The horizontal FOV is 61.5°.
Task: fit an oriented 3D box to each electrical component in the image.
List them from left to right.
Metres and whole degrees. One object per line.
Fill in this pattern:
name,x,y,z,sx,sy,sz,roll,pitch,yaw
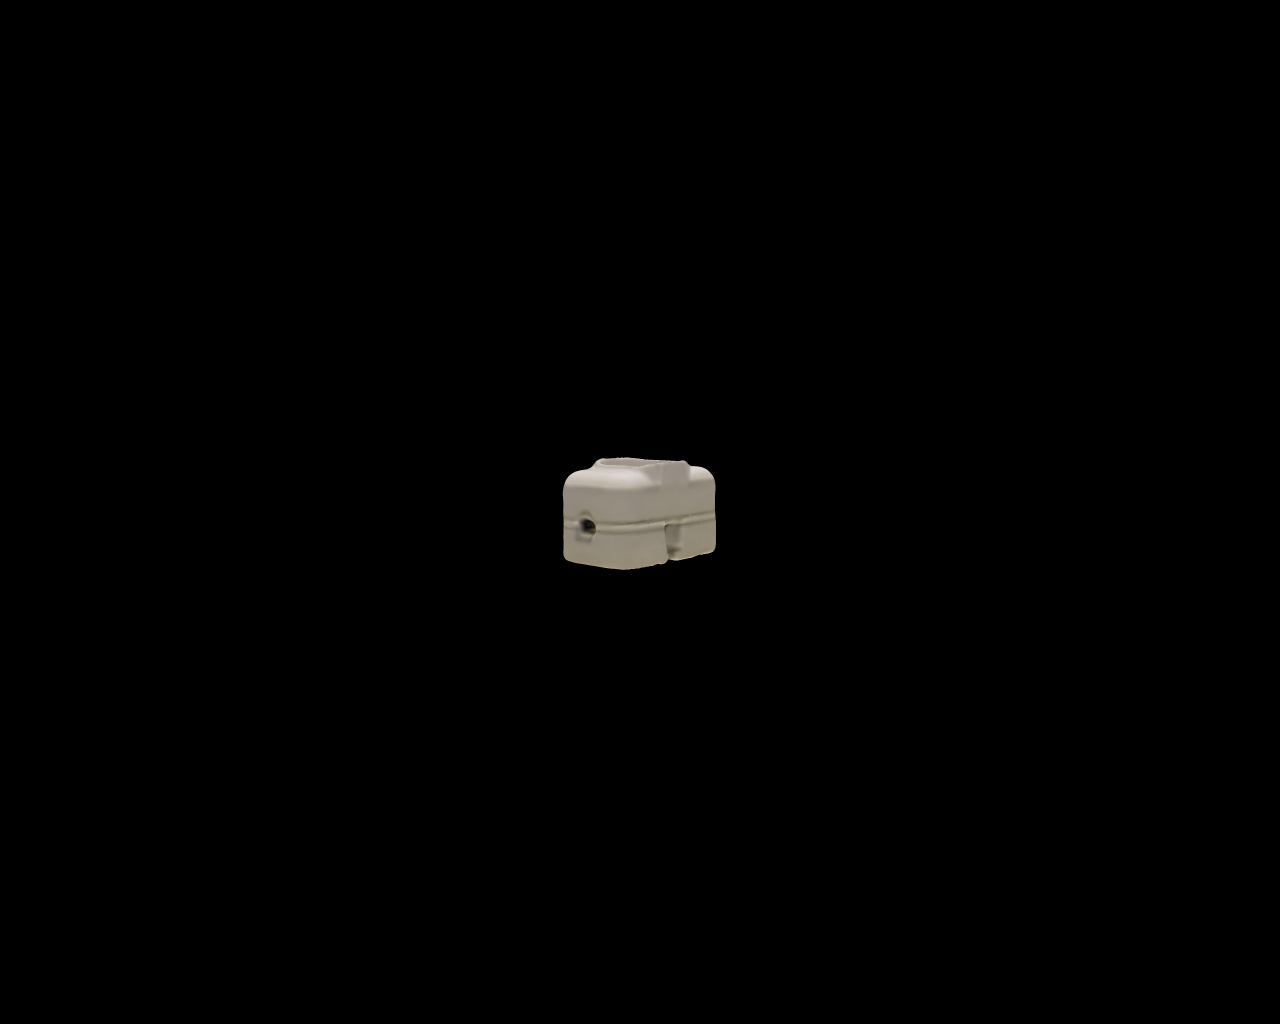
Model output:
electrical component,0.001,-0.003,0.650,0.054,0.059,0.095,6,9,43
